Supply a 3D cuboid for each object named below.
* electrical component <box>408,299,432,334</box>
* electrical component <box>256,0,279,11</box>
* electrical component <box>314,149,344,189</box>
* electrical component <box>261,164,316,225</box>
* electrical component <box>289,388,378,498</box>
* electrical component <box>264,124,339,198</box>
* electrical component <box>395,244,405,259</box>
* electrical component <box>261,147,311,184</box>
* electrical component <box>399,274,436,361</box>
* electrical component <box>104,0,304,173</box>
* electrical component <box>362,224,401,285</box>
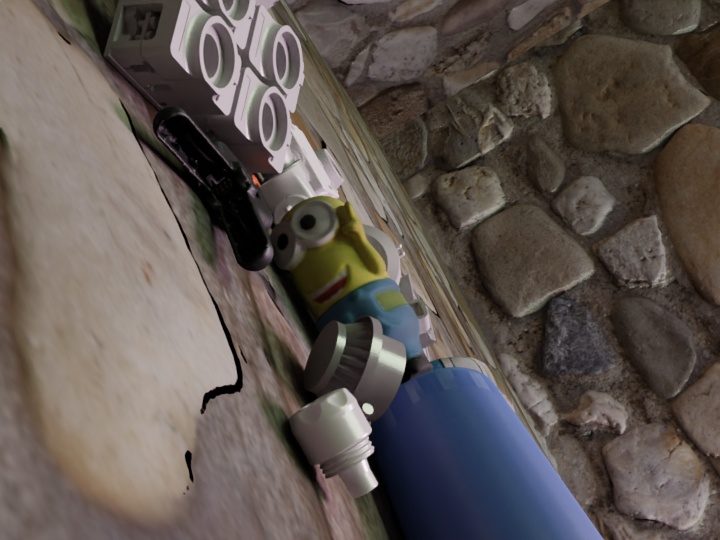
[{"bbox_3d":[0.026,0.065,0.984,0.058,0.078,0.057,-112,-172,-49],"label":"electrical component"},{"bbox_3d":[-0.130,-0.224,0.898,0.057,0.113,0.078,56,7,-2],"label":"electrical component"},{"bbox_3d":[-0.052,-0.101,1.178,0.066,0.055,0.048,54,9,-40],"label":"electrical component"},{"bbox_3d":[-0.057,-0.050,0.968,0.077,0.044,0.079,59,7,-8],"label":"electrical component"},{"bbox_3d":[-0.012,0.105,0.643,0.062,0.043,0.043,61,7,2],"label":"electrical component"},{"bbox_3d":[-0.067,-0.103,1.101,0.099,0.048,0.100,60,7,7],"label":"electrical component"},{"bbox_3d":[0.010,-0.001,1.098,0.043,0.079,0.077,56,8,-26],"label":"electrical component"},{"bbox_3d":[-0.078,-0.099,1.025,0.055,0.045,0.045,59,7,-9],"label":"electrical component"},{"bbox_3d":[0.037,0.052,1.124,0.078,0.063,0.121,61,6,-13],"label":"electrical component"},{"bbox_3d":[-0.105,-0.158,0.809,0.186,0.060,0.105,47,49,-61],"label":"electrical component"},{"bbox_3d":[0.000,0.000,1.026,0.080,0.080,0.051,61,2,15],"label":"electrical component"}]
